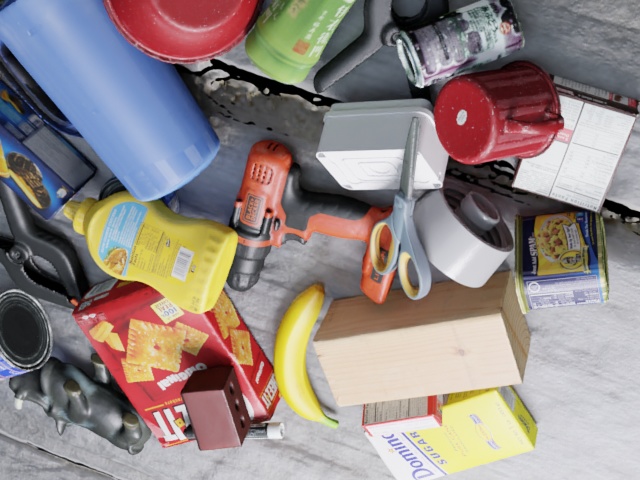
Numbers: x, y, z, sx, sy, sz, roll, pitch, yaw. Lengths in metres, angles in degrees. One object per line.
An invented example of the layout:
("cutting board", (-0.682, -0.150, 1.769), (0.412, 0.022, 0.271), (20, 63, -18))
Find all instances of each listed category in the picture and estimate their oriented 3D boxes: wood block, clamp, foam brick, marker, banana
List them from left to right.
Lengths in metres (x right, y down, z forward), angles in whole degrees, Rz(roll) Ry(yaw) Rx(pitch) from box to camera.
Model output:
("clamp", (-0.348, 0.000, 1.253), (0.210, 0.036, 0.165), (38, 123, -9))
("foam brick", (-0.115, 0.188, 1.194), (0.051, 0.053, 0.078), (-10, 112, 15))
("marker", (-0.101, 0.221, 1.235), (0.121, 0.020, 0.020), (-4, 118, 16))
("banana", (-0.020, 0.136, 1.234), (0.069, 0.037, 0.198), (-6, 120, 1))
("clamp", (0.081, -0.188, 1.010), (0.120, 0.039, 0.172), (21, 123, -16))
("wood block", (0.110, 0.108, 1.142), (0.206, 0.090, 0.091), (-11, 115, 23))

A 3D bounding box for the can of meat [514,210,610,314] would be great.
("can of meat", (0.236, 0.018, 1.042), (0.084, 0.102, 0.057), (-7, 137, 18))

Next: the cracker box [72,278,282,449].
("cracker box", (-0.165, 0.132, 1.253), (0.164, 0.072, 0.213), (-19, 113, 26))

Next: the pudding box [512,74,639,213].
("pudding box", (0.242, -0.090, 1.015), (0.090, 0.039, 0.114), (18, 125, 6))

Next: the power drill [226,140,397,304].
("power drill", (-0.007, 0.001, 1.135), (0.187, 0.057, 0.185), (19, 123, 6))

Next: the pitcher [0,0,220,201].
("pitcher", (-0.216, -0.158, 1.071), (0.145, 0.149, 0.242), (-39, 111, -11))

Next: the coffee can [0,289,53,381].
("coffee can", (-0.415, 0.128, 1.309), (0.140, 0.102, 0.103), (-19, 112, 26))

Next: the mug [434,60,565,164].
("mug", (0.166, -0.111, 0.969), (0.117, 0.081, 0.093), (26, 121, 47))

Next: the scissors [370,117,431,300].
("scissors", (0.087, -0.017, 0.995), (0.096, 0.016, 0.202), (56, 152, 23))

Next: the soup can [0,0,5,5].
("soup can", (-0.371, -0.266, 1.087), (0.102, 0.068, 0.068), (-3, 118, 18))

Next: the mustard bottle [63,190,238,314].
("mustard bottle", (-0.189, 0.000, 1.138), (0.192, 0.058, 0.096), (22, 102, 13))

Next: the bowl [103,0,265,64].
("bowl", (-0.118, -0.240, 0.980), (0.162, 0.055, 0.162), (-5, 107, -19))

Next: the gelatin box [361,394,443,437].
("gelatin box", (0.093, 0.178, 1.195), (0.089, 0.073, 0.030), (-14, 137, 24))

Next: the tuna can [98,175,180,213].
("tuna can", (-0.202, -0.040, 1.186), (0.086, 0.033, 0.086), (8, 121, 13))

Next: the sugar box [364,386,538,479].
("sugar box", (0.148, 0.218, 1.220), (0.176, 0.048, 0.093), (-26, 109, 27))
